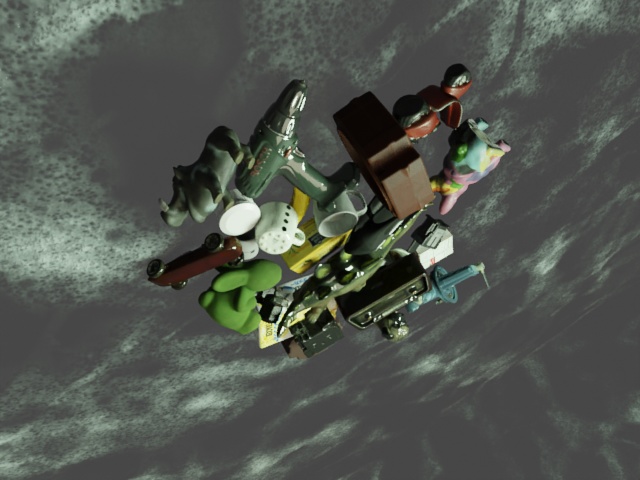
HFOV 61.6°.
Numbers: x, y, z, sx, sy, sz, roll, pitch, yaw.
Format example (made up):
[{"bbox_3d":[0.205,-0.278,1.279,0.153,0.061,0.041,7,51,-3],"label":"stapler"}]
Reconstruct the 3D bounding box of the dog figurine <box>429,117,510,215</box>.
[{"bbox_3d":[0.304,-0.154,1.190,0.191,0.108,0.219,-23,155,-53],"label":"dog figurine"}]

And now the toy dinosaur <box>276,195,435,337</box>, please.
[{"bbox_3d":[0.077,0.056,1.211,0.471,0.105,0.198,-41,174,-19],"label":"toy dinosaur"}]

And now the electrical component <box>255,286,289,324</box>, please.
[{"bbox_3d":[-0.114,0.142,1.192,0.045,0.102,0.078,35,73,-31],"label":"electrical component"}]

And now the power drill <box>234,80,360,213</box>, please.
[{"bbox_3d":[-0.028,-0.144,0.947,0.207,0.086,0.232,23,123,-34],"label":"power drill"}]

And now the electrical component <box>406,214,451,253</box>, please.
[{"bbox_3d":[0.275,-0.004,1.397,0.074,0.048,0.119,18,110,-47],"label":"electrical component"}]

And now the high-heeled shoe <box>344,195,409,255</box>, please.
[{"bbox_3d":[0.131,-0.064,1.132,0.086,0.249,0.145,44,128,-13],"label":"high-heeled shoe"}]

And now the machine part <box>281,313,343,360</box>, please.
[{"bbox_3d":[-0.023,0.264,1.496,0.179,0.056,0.179,-20,144,-15],"label":"machine part"}]

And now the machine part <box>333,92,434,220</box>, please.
[{"bbox_3d":[0.113,-0.150,0.976,0.087,0.201,0.201,-32,145,2],"label":"machine part"}]

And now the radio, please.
[{"bbox_3d":[0.163,0.133,1.342,0.230,0.073,0.131,-30,149,6],"label":"radio"}]

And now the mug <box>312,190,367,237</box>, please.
[{"bbox_3d":[0.033,-0.076,1.077,0.110,0.107,0.080,-19,149,-2],"label":"mug"}]

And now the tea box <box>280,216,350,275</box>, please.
[{"bbox_3d":[-0.002,-0.004,1.159,0.169,0.068,0.098,-37,162,5],"label":"tea box"}]

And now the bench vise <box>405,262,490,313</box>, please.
[{"bbox_3d":[0.355,0.124,1.545,0.241,0.129,0.223,-30,157,28],"label":"bench vise"}]

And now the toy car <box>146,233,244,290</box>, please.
[{"bbox_3d":[-0.243,0.041,1.044,0.202,0.053,0.089,-22,151,18],"label":"toy car"}]

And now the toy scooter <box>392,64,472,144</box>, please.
[{"bbox_3d":[0.225,-0.249,1.058,0.184,0.075,0.135,-36,146,-3],"label":"toy scooter"}]

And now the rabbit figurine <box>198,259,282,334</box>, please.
[{"bbox_3d":[-0.165,0.091,1.137,0.170,0.121,0.159,-41,128,20],"label":"rabbit figurine"}]

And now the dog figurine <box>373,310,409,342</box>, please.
[{"bbox_3d":[0.188,0.209,1.475,0.121,0.191,0.172,-47,144,19],"label":"dog figurine"}]

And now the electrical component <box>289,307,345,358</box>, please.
[{"bbox_3d":[-0.004,0.238,1.363,0.115,0.058,0.134,-29,146,0],"label":"electrical component"}]

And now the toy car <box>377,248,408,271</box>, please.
[{"bbox_3d":[0.178,0.053,1.380,0.201,0.074,0.056,12,129,-45],"label":"toy car"}]

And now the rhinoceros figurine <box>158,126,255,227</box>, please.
[{"bbox_3d":[-0.193,-0.099,0.888,0.190,0.112,0.073,-54,170,8],"label":"rhinoceros figurine"}]
